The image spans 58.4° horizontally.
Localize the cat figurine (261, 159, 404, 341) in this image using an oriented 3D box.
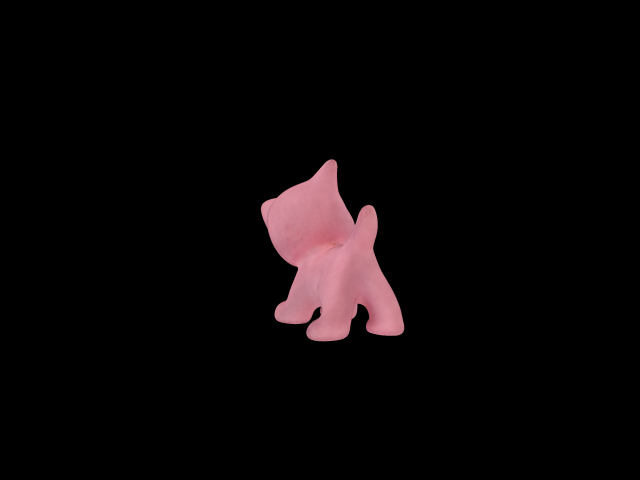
[{"bbox_3d":[0.004,0.001,0.400,0.067,0.118,0.127,-2,4,-27],"label":"cat figurine"}]
